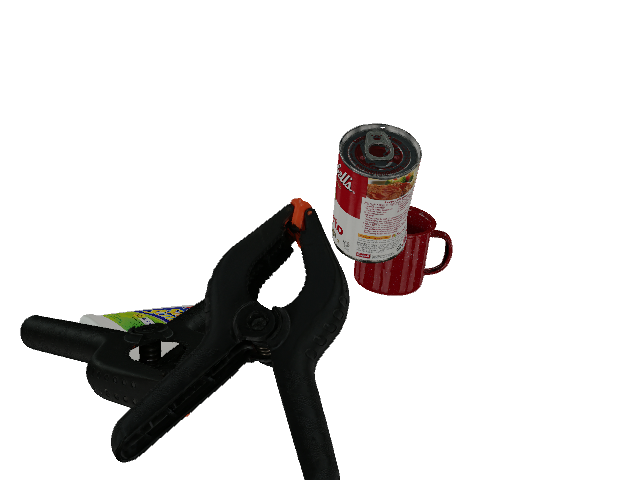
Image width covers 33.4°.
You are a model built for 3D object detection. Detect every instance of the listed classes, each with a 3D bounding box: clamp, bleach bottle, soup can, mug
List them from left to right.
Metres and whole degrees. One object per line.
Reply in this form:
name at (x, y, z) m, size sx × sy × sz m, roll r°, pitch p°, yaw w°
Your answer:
clamp at (-0.113, 0.076, 0.760) m, size 0.164 × 0.036 × 0.210 m, roll -9°, pitch 14°, yaw -25°
bleach bottle at (-0.192, 0.122, 1.439) m, size 0.250 × 0.068 × 0.103 m, roll -10°, pitch 25°, yaw -40°
clamp at (-0.023, 0.059, 0.566) m, size 0.120 × 0.171 × 0.039 m, roll 21°, pitch -23°, yaw 13°
soup can at (0.046, -0.039, 0.904) m, size 0.068 × 0.068 × 0.102 m, roll 2°, pitch -45°, yaw -2°
mug at (0.094, 0.012, 1.234) m, size 0.117 × 0.081 × 0.093 m, roll 3°, pitch 25°, yaw -6°
